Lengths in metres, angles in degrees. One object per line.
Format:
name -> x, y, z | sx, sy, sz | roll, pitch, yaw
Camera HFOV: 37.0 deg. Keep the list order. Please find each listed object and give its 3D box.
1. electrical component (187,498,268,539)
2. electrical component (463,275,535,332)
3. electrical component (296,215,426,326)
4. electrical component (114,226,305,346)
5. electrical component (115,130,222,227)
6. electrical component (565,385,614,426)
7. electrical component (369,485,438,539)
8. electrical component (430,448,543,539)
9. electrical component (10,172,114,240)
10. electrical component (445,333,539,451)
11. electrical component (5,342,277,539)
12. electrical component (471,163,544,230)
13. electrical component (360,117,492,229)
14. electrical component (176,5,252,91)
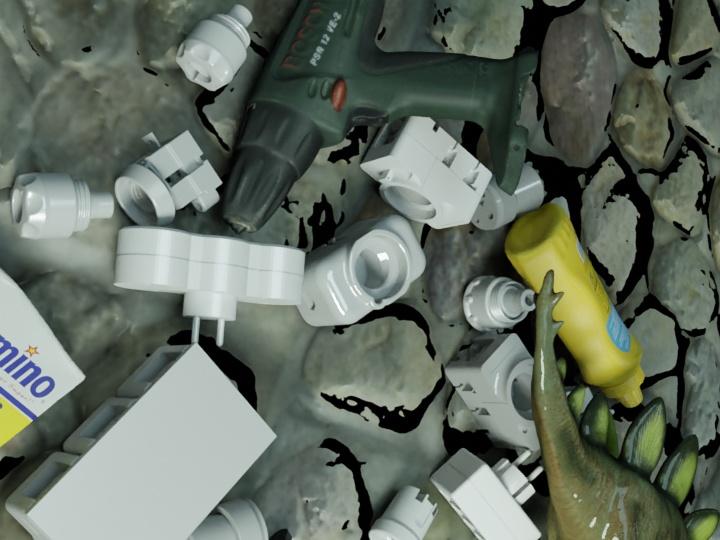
electrical component -> -0.097, 0.185, 0.742 | 0.055, 0.045, 0.045 | -14, 93, -34
electrical component -> 0.119, 0.027, 0.889 | 0.048, 0.062, 0.048 | 4, 83, -33
electrical component -> 0.000, 0.000, 0.815 | 0.095, 0.059, 0.053 | -34, 104, -31
electrical component -> -0.104, 0.016, 0.750 | 0.138, 0.052, 0.073 | 8, 81, -32
electrical component -> -0.135, -0.060, 0.742 | 0.055, 0.048, 0.066 | -44, 109, -36
electrical component -> 0.195, 0.139, 0.938 | 0.079, 0.044, 0.077 | -7, 89, -34
electrical component -> 0.035, 0.195, 0.832 | 0.040, 0.040, 0.046 | 49, 56, -19
electrical component -> 0.115, 0.178, 0.868 | 0.076, 0.047, 0.083 | -41, 108, -10
electrical component -> -0.193, -0.042, 0.703 | 0.062, 0.043, 0.043 | -3, 87, -35
electrical component -> 0.123, 0.101, 0.888 | 0.050, 0.056, 0.089 | -43, 108, -29
electrical component -> -0.143, 0.131, 0.707 | 0.150, 0.062, 0.089 | -47, 110, -27
electrical component -> 0.121, -0.062, 0.909 | 0.055, 0.045, 0.045 | -26, 99, -32
electrical component -> 0.052, -0.076, 0.861 | 0.089, 0.050, 0.055 | 38, 66, -25
electrical component -> -0.100, -0.164, 0.775 | 0.043, 0.043, 0.062 | 41, 64, -23
